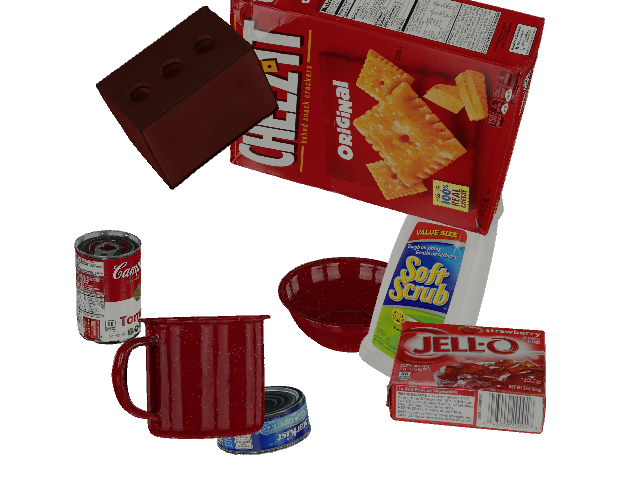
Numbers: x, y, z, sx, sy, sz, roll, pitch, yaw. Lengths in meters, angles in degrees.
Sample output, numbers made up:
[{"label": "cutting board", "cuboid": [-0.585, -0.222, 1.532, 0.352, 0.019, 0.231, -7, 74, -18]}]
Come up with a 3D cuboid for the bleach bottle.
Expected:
[{"label": "bleach bottle", "cuboid": [0.105, 0.016, 0.971, 0.103, 0.251, 0.067, 28, 35, 29]}]

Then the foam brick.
[{"label": "foam brick", "cuboid": [-0.073, -0.079, 0.587, 0.053, 0.078, 0.051, 45, -11, 35]}]

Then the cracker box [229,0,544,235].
[{"label": "cracker box", "cuboid": [0.041, -0.105, 0.790, 0.214, 0.072, 0.164, 16, -42, 10]}]

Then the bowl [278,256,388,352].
[{"label": "bowl", "cuboid": [0.033, 0.077, 1.184, 0.162, 0.055, 0.162, 1, 26, -1]}]

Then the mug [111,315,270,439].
[{"label": "mug", "cuboid": [-0.090, 0.094, 0.739, 0.117, 0.081, 0.093, 2, -5, -40]}]

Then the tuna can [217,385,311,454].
[{"label": "tuna can", "cuboid": [-0.053, 0.160, 0.959, 0.086, 0.034, 0.086, -8, 11, 1]}]

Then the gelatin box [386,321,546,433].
[{"label": "gelatin box", "cuboid": [0.087, 0.078, 0.630, 0.089, 0.030, 0.073, 4, 25, 10]}]

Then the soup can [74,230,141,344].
[{"label": "soup can", "cuboid": [-0.221, 0.049, 1.115, 0.068, 0.102, 0.068, 3, 23, -1]}]
